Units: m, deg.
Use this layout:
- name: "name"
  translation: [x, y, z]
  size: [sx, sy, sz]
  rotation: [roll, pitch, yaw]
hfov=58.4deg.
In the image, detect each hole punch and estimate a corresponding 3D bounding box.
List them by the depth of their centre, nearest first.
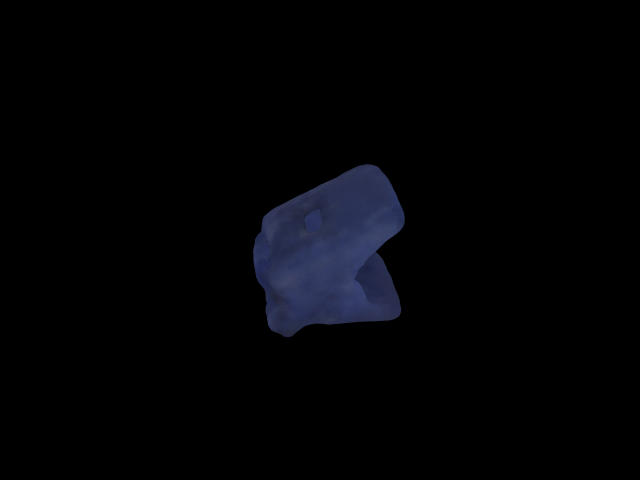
- name: "hole punch"
  translation: [0.004, 0.001, 0.400]
  size: [0.101, 0.091, 0.108]
  rotation: [-4, 28, -7]
